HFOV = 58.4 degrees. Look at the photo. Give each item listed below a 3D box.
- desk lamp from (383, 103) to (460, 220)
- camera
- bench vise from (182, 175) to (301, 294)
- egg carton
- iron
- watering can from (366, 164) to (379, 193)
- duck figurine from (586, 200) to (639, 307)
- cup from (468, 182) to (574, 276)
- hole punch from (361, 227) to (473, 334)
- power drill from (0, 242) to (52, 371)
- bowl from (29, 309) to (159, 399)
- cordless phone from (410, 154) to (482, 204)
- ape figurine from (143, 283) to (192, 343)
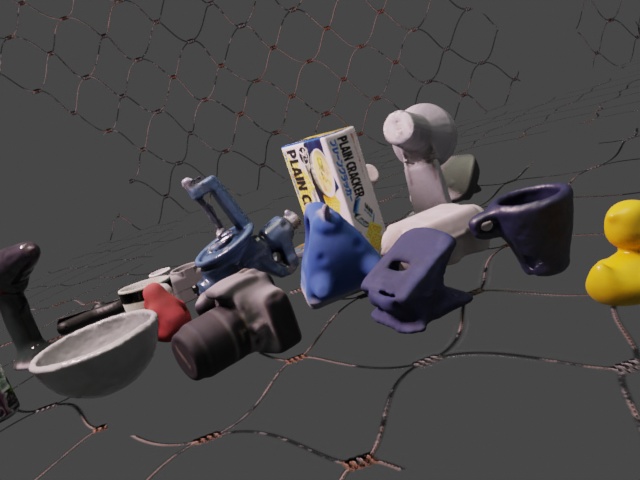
[{"bbox_3d":[0.181,-0.132,1.014,0.117,0.214,0.204,-12,14,27],"label":"desk lamp"},{"bbox_3d":[-0.118,0.101,0.698,0.137,0.101,0.142,-28,15,-36],"label":"camera"},{"bbox_3d":[-0.144,-0.022,0.999,0.121,0.220,0.208,-5,18,47],"label":"bench vise"},{"bbox_3d":[0.164,-0.003,0.809,0.150,0.069,0.107,-23,13,-18],"label":"egg carton"},{"bbox_3d":[0.008,0.003,0.845,0.119,0.141,0.258,-20,12,-8],"label":"iron"},{"bbox_3d":[0.057,-0.114,1.168,0.172,0.194,0.101,-10,15,34],"label":"watering can"},{"bbox_3d":[0.289,0.007,0.535,0.105,0.086,0.077,-24,13,-22],"label":"duck figurine"},{"bbox_3d":[0.233,-0.003,0.644,0.117,0.095,0.091,-19,12,0],"label":"cup"},{"bbox_3d":[0.102,0.043,0.645,0.101,0.091,0.108,-23,13,-20],"label":"hole punch"},{"bbox_3d":[-0.509,0.113,0.975,0.228,0.208,0.076,-11,15,34],"label":"power drill"},{"bbox_3d":[-0.282,0.158,0.751,0.167,0.075,0.167,-18,12,4],"label":"bowl"},{"bbox_3d":[0.233,-0.162,1.137,0.147,0.185,0.094,-6,17,45],"label":"cordless phone"},{"bbox_3d":[-0.240,0.107,0.875,0.078,0.092,0.076,-25,14,-28],"label":"ape figurine"}]
